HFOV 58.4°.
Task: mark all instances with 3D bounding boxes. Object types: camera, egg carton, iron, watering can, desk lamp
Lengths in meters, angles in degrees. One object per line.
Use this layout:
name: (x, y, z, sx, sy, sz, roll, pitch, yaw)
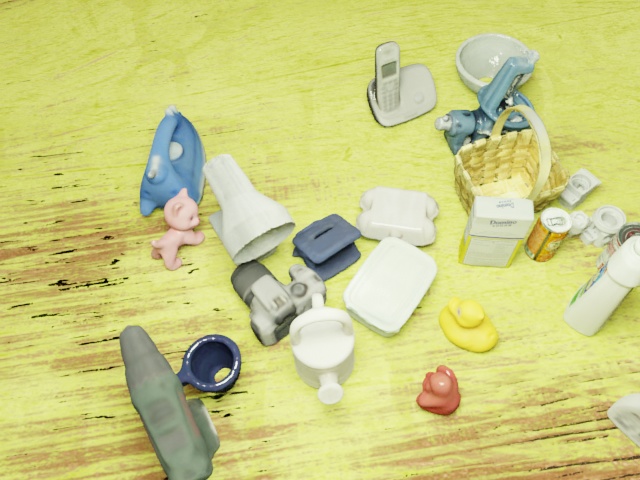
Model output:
camera: (-0.080, 0.084, 0.981, 0.143, 0.101, 0.136, -37, 65, -17)
egg carton: (0.144, -0.042, 1.064, 0.150, 0.069, 0.107, 7, 60, 7)
iron: (-0.292, -0.176, 1.119, 0.118, 0.141, 0.258, 0, 60, 2)
watering can: (0.008, 0.161, 0.878, 0.101, 0.194, 0.172, -27, 62, -13)
desk lamp: (-0.132, -0.037, 0.989, 0.118, 0.214, 0.203, -30, 63, -14)

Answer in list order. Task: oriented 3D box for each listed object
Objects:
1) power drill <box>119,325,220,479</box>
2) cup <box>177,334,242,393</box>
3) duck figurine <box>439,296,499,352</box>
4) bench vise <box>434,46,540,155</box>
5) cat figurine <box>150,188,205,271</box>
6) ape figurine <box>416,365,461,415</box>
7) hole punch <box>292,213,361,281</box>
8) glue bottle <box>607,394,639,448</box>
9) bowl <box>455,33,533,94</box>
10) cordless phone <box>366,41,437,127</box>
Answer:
power drill: (-0.213, 0.252, 0.826, 0.076, 0.208, 0.229, -27, 62, -13)
cup: (-0.176, 0.214, 0.912, 0.118, 0.095, 0.091, -26, 62, -12)
duck figurine: (0.250, 0.133, 0.947, 0.104, 0.086, 0.078, 37, 68, 21)
bench vise: (0.332, -0.253, 1.093, 0.208, 0.220, 0.121, -31, 63, -15)
cat figurine: (-0.263, -0.026, 1.043, 0.067, 0.118, 0.128, 28, 65, 17)
ape figurine: (0.185, 0.231, 0.889, 0.078, 0.092, 0.076, -29, 63, -14)
hole punch: (0.009, 0.004, 1.030, 0.109, 0.091, 0.101, -33, 63, -16)
glue bottle: (0.480, 0.247, 0.820, 0.037, 0.173, 0.078, -34, 64, -16)
bowl: (0.371, -0.365, 1.241, 0.167, 0.075, 0.167, -1, 60, 2)
cordless phone: (0.169, -0.331, 1.165, 0.148, 0.185, 0.094, -25, 62, -12)
